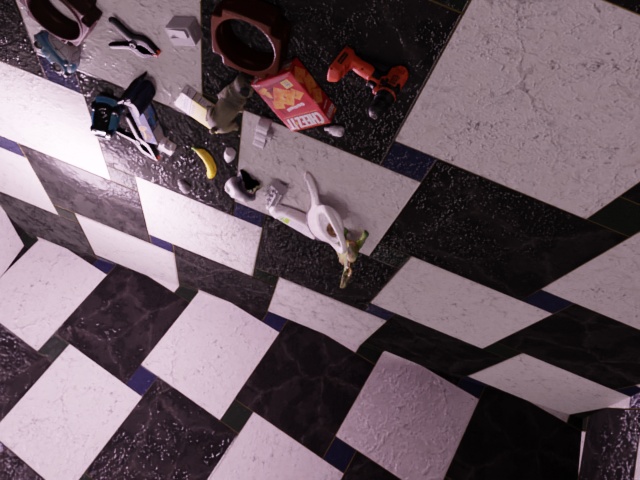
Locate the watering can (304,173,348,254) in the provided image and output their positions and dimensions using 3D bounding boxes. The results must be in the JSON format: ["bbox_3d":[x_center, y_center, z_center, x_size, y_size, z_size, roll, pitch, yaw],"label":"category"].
[{"bbox_3d":[0.006,-0.101,2.013,0.346,0.105,0.224,63,164,-7],"label":"watering can"}]

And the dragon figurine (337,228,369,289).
[{"bbox_3d":[0.107,0.092,2.167,0.122,0.248,0.401,16,150,1],"label":"dragon figurine"}]

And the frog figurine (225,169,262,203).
[{"bbox_3d":[-0.327,-0.197,2.092,0.136,0.125,0.157,18,147,-36],"label":"frog figurine"}]
